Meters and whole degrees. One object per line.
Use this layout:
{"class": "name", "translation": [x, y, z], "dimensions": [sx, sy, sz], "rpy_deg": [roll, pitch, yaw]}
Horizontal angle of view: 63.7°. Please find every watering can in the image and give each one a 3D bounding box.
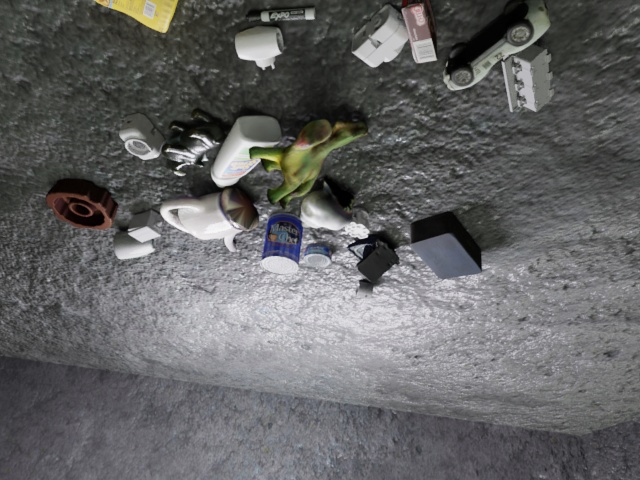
{"class": "watering can", "translation": [-0.260, -0.048, 1.378], "dimensions": [0.223, 0.106, 0.343], "rpy_deg": [-12, 157, 25]}

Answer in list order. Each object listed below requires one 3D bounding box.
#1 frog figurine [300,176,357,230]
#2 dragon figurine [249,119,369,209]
{"class": "frog figurine", "translation": [0.004, -0.065, 1.289], "dimensions": [0.137, 0.125, 0.157], "rpy_deg": [11, 140, -45]}
{"class": "dragon figurine", "translation": [-0.002, -0.172, 1.097], "dimensions": [0.242, 0.123, 0.410], "rpy_deg": [-25, 175, 12]}
